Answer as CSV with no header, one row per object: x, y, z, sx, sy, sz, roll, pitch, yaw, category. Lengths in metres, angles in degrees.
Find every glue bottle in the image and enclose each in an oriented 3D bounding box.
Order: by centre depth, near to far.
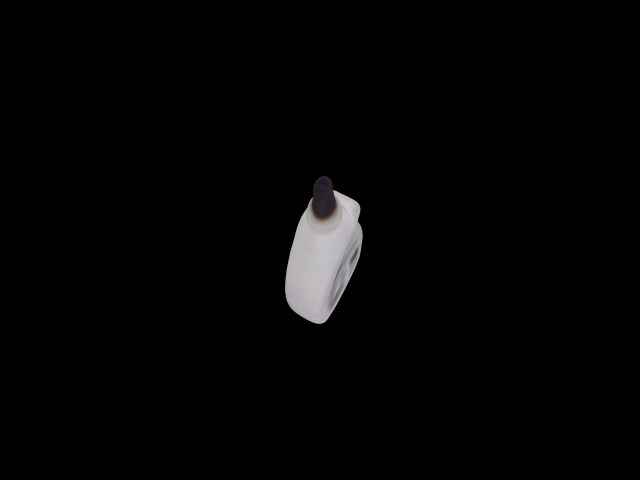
0.004,0.001,0.400,0.037,0.173,0.078,26,70,11,glue bottle
